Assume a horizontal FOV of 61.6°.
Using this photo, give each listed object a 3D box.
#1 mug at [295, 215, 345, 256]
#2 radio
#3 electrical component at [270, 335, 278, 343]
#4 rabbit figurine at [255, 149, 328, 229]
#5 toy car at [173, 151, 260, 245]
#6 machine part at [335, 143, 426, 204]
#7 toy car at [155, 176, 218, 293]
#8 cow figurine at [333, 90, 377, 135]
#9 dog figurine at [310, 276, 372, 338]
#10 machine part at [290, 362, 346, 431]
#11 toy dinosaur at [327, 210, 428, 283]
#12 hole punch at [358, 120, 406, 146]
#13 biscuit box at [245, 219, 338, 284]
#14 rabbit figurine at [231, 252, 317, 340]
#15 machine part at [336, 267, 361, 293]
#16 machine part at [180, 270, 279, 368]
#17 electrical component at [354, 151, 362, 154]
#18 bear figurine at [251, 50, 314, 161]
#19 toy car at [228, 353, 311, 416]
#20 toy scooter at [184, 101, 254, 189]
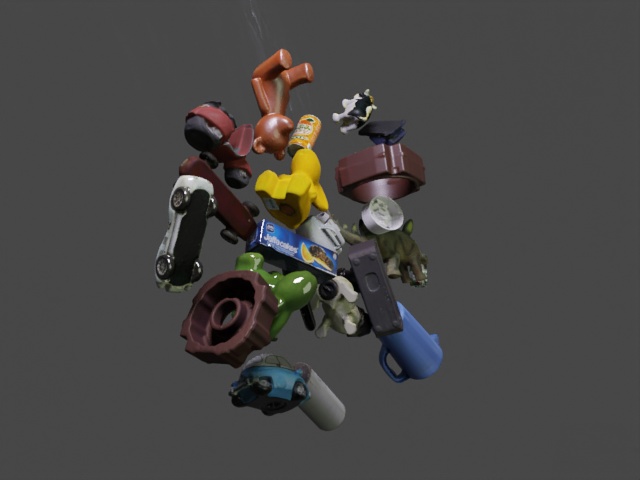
[{"bbox_3d":[-0.003,-0.004,1.233,0.107,0.110,0.081,57,46,-12],"label":"mug"},{"bbox_3d":[0.138,0.118,1.320,0.131,0.073,0.229,-36,106,-82],"label":"radio"},{"bbox_3d":[-0.117,0.178,1.100,0.094,0.021,0.063,26,63,-50],"label":"electrical component"},{"bbox_3d":[-0.039,-0.119,1.179,0.162,0.122,0.173,55,42,-42],"label":"rabbit figurine"},{"bbox_3d":[-0.191,-0.075,1.007,0.202,0.053,0.089,51,60,-39],"label":"toy car"},{"bbox_3d":[0.157,-0.165,1.396,0.201,0.202,0.087,17,61,-54],"label":"machine part"},{"bbox_3d":[-0.229,-0.008,0.914,0.073,0.056,0.201,12,91,-48],"label":"toy car"},{"bbox_3d":[0.109,-0.358,1.458,0.068,0.098,0.167,56,43,-25],"label":"cow figurine"},{"bbox_3d":[0.060,0.158,1.314,0.190,0.121,0.172,10,82,-69],"label":"dog figurine"},{"bbox_3d":[-0.013,0.344,1.176,0.243,0.079,0.079,56,43,-34],"label":"machine part"},{"bbox_3d":[0.180,0.018,1.501,0.471,0.105,0.198,12,67,-49],"label":"toy dinosaur"},{"bbox_3d":[0.185,-0.289,1.548,0.142,0.116,0.092,-42,127,-50],"label":"hole punch"},{"bbox_3d":[-0.057,0.027,1.125,0.202,0.063,0.059,25,56,-31],"label":"biscuit box"},{"bbox_3d":[-0.091,0.099,1.019,0.121,0.170,0.159,57,42,-33],"label":"rabbit figurine"},{"bbox_3d":[0.077,0.100,1.387,0.138,0.039,0.084,10,84,-57],"label":"machine part"},{"bbox_3d":[-0.155,0.133,0.926,0.056,0.180,0.179,51,45,-43],"label":"machine part"},{"bbox_3d":[0.140,-0.209,1.497,0.119,0.075,0.047,16,71,-58],"label":"electrical component"},{"bbox_3d":[-0.086,-0.276,1.133,0.120,0.132,0.196,12,69,-53],"label":"bear figurine"},{"bbox_3d":[-0.102,0.275,1.051,0.161,0.109,0.103,27,39,-38],"label":"toy car"},{"bbox_3d":[-0.178,-0.199,1.029,0.183,0.075,0.135,53,44,-41],"label":"toy scooter"}]
